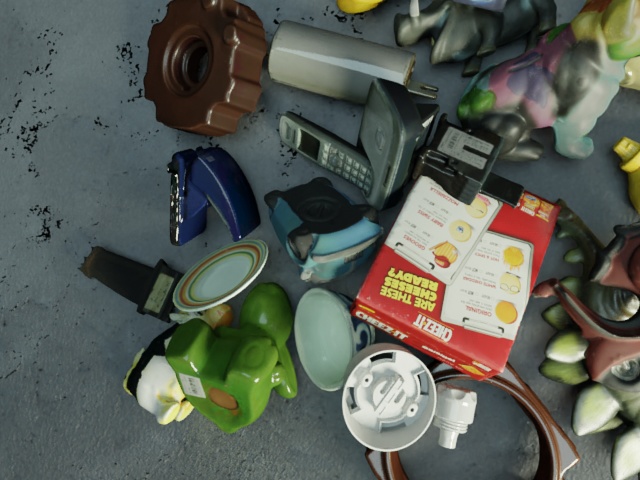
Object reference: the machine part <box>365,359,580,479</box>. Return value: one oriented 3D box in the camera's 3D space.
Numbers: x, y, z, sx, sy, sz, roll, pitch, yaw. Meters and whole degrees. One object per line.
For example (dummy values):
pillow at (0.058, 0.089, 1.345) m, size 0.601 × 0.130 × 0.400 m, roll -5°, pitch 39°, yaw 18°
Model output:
machine part at (0.169, 0.240, 0.616) m, size 0.201 × 0.087 × 0.201 m, roll -38°, pitch 75°, yaw 7°

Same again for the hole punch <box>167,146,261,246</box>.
hole punch at (-0.126, -0.055, 0.655) m, size 0.092 × 0.142 × 0.115 m, roll 3°, pitch 104°, yaw 9°

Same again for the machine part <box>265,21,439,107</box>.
machine part at (0.027, -0.212, 0.661) m, size 0.243 × 0.079 × 0.079 m, roll 17°, pitch 92°, yaw 8°

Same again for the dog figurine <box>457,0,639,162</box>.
dog figurine at (0.248, -0.187, 0.555) m, size 0.192 × 0.219 × 0.108 m, roll 0°, pitch 60°, yaw 6°

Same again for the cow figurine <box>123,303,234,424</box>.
cow figurine at (-0.181, 0.142, 0.690) m, size 0.098 × 0.068 × 0.167 m, roll 30°, pitch 91°, yaw 17°

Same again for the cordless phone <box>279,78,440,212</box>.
cordless phone at (0.033, -0.132, 0.633) m, size 0.184 × 0.146 × 0.089 m, roll 30°, pitch 55°, yaw 16°

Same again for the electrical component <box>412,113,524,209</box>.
electrical component at (0.168, -0.078, 0.586) m, size 0.119 × 0.047 × 0.075 m, roll 30°, pitch 65°, yaw 13°

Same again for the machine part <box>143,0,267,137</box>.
machine part at (-0.147, -0.213, 0.661) m, size 0.180 × 0.056 × 0.179 m, roll 1°, pitch 91°, yaw 35°

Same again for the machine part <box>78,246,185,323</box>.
machine part at (-0.249, 0.052, 0.712) m, size 0.139 × 0.039 × 0.084 m, roll 21°, pitch 94°, yaw 6°

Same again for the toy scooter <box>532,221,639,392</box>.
toy scooter at (0.303, 0.050, 0.545) m, size 0.135 × 0.075 × 0.183 m, roll 33°, pitch 100°, yaw 21°

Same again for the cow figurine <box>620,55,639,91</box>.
cow figurine at (0.417, -0.182, 0.607) m, size 0.195 × 0.085 × 0.127 m, roll 25°, pitch 86°, yaw 4°

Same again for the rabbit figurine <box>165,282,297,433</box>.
rabbit figurine at (-0.073, 0.131, 0.640) m, size 0.121 × 0.170 × 0.158 m, roll 2°, pitch 127°, yaw 24°

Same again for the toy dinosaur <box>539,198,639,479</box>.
toy dinosaur at (0.373, 0.164, 0.602) m, size 0.198 × 0.105 × 0.471 m, roll -31°, pitch 76°, yaw 13°

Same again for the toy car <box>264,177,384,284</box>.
toy car at (-0.001, -0.002, 0.643) m, size 0.109 × 0.162 × 0.102 m, roll -21°, pitch 128°, yaw -24°

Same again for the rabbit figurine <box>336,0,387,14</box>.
rabbit figurine at (0.075, -0.353, 0.642) m, size 0.173 × 0.122 × 0.162 m, roll 29°, pitch 96°, yaw -12°

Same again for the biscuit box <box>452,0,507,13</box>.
biscuit box at (0.208, -0.352, 0.607) m, size 0.059 × 0.062 × 0.202 m, roll 19°, pitch 67°, yaw 11°

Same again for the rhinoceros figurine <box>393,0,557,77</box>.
rhinoceros figurine at (0.185, -0.262, 0.641) m, size 0.190 × 0.073 × 0.112 m, roll -12°, pitch 87°, yaw 6°
